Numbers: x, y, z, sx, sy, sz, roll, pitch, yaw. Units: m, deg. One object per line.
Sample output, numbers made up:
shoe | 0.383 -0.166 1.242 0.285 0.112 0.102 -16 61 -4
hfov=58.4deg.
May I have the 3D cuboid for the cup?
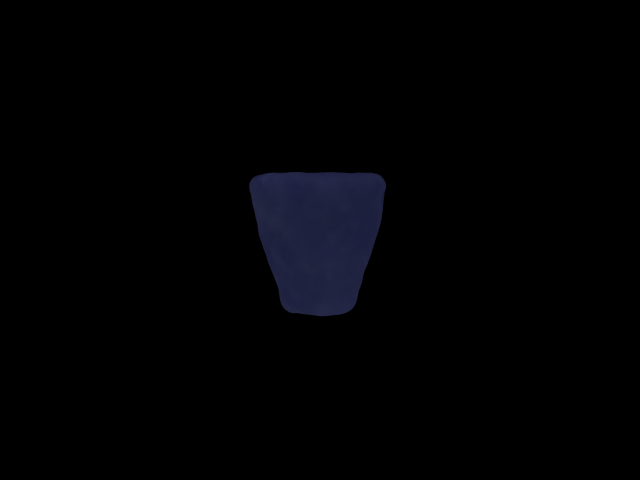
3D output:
cup | 0.004 0.001 0.400 0.091 0.095 0.118 2 5 24
